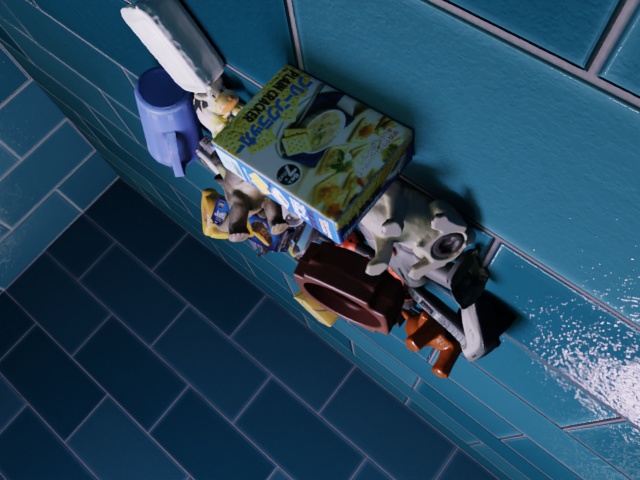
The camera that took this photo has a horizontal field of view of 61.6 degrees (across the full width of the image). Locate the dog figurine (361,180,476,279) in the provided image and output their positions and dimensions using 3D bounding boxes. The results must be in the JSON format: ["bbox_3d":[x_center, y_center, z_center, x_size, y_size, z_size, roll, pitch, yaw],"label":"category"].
[{"bbox_3d":[0.115,-0.053,0.776,0.172,0.121,0.191,8,-139,-25],"label":"dog figurine"}]

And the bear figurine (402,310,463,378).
[{"bbox_3d":[0.229,0.214,1.175,0.120,0.132,0.196,47,159,-6],"label":"bear figurine"}]

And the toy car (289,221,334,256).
[{"bbox_3d":[-0.002,-0.004,1.168,0.103,0.109,0.162,25,177,-10],"label":"toy car"}]

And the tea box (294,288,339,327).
[{"bbox_3d":[0.034,0.104,1.250,0.098,0.169,0.068,44,167,-19],"label":"tea box"}]

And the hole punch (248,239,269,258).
[{"bbox_3d":[-0.136,-0.039,1.354,0.092,0.142,0.115,33,151,22],"label":"hole punch"}]

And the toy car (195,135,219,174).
[{"bbox_3d":[-0.200,-0.162,1.246,0.201,0.073,0.056,46,169,-23],"label":"toy car"}]

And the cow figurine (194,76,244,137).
[{"bbox_3d":[-0.189,-0.250,0.974,0.098,0.068,0.167,48,165,-4],"label":"cow figurine"}]

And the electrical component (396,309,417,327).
[{"bbox_3d":[0.192,0.179,1.322,0.119,0.048,0.074,35,166,29],"label":"electrical component"}]

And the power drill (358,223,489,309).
[{"bbox_3d":[0.155,0.020,0.864,0.208,0.086,0.231,21,158,43],"label":"power drill"}]

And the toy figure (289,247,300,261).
[{"bbox_3d":[-0.001,0.053,1.329,0.082,0.089,0.180,-38,90,31],"label":"toy figure"}]

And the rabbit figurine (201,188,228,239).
[{"bbox_3d":[-0.225,-0.085,1.431,0.122,0.173,0.162,170,96,-70],"label":"rabbit figurine"}]

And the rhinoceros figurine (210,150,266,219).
[{"bbox_3d":[-0.162,-0.130,1.185,0.190,0.112,0.073,32,-161,-24],"label":"rhinoceros figurine"}]

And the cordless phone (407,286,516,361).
[{"bbox_3d":[0.238,0.124,0.959,0.184,0.089,0.146,39,167,15],"label":"cordless phone"}]

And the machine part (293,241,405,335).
[{"bbox_3d":[0.061,0.093,1.044,0.202,0.087,0.200,22,161,20],"label":"machine part"}]

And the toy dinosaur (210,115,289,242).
[{"bbox_3d":[-0.127,-0.101,0.973,0.471,0.105,0.198,-49,51,50],"label":"toy dinosaur"}]

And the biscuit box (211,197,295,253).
[{"bbox_3d":[-0.159,-0.037,1.251,0.203,0.062,0.059,26,-169,28],"label":"biscuit box"}]
